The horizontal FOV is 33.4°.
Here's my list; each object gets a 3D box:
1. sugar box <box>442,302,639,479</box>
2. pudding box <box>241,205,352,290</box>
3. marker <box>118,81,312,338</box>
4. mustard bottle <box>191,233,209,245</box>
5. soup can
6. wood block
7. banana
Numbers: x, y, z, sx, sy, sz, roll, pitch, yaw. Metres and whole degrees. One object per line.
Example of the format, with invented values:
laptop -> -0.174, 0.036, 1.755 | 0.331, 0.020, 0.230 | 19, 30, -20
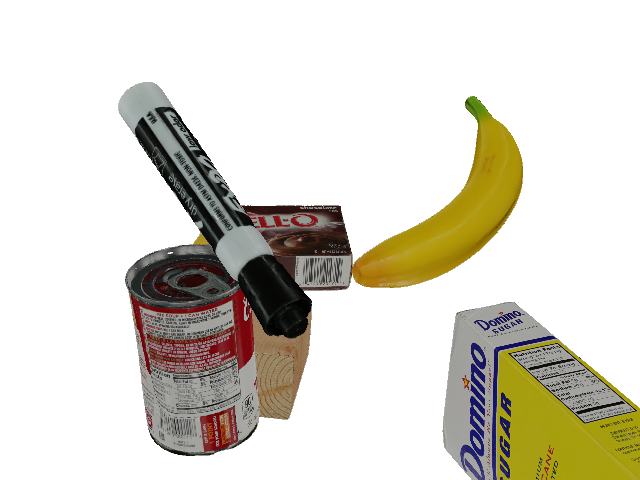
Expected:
sugar box -> 0.123, 0.112, 0.535 | 0.048, 0.093, 0.176 | -10, 28, -25
pudding box -> -0.034, 0.005, 0.896 | 0.113, 0.039, 0.090 | 2, 29, -7
marker -> -0.039, -0.012, 0.382 | 0.020, 0.020, 0.121 | 0, 44, -46
mustard bottle -> -0.103, 0.027, 1.090 | 0.058, 0.096, 0.191 | 9, 32, 17
soup can -> -0.071, 0.063, 0.606 | 0.068, 0.102, 0.068 | -2, 26, 1
wood block -> -0.069, 0.152, 1.435 | 0.091, 0.090, 0.206 | 5, 18, 4
banana -> 0.093, -0.023, 0.733 | 0.070, 0.037, 0.197 | 24, 50, 16
